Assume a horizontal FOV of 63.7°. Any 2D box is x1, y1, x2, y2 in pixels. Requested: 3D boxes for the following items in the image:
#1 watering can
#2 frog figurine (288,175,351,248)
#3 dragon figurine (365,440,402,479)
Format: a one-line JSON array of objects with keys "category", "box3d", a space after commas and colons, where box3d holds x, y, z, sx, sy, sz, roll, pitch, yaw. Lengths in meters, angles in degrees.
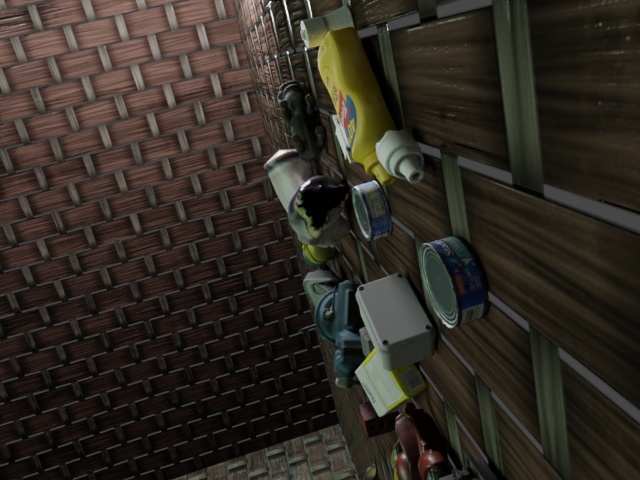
[{"category": "watering can", "box3d": [-0.049, -0.123, 1.263, 0.224, 0.104, 0.347, 62, 174, -3]}, {"category": "frog figurine", "box3d": [0.003, -0.052, 1.034, 0.158, 0.123, 0.139, 66, -141, -76]}, {"category": "dragon figurine", "box3d": [0.201, 0.538, 0.930, 0.238, 0.122, 0.420, 57, -172, -40]}]
